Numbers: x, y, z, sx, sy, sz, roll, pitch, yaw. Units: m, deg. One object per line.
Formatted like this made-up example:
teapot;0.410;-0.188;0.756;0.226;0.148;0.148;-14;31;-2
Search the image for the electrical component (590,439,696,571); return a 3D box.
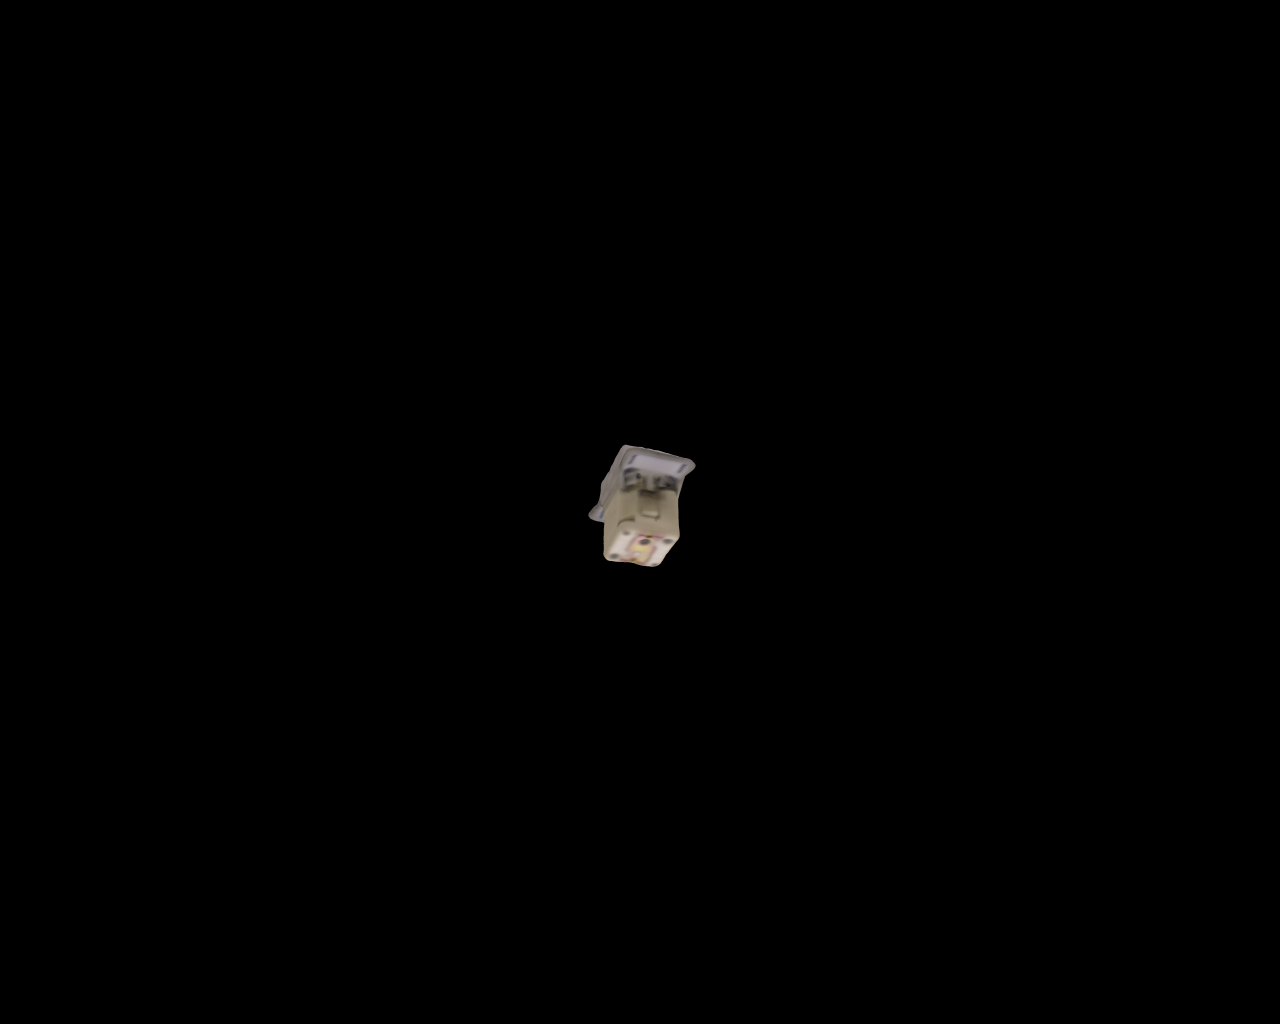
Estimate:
electrical component;0.001;-0.003;0.650;0.042;0.064;0.080;10;-34;-15
